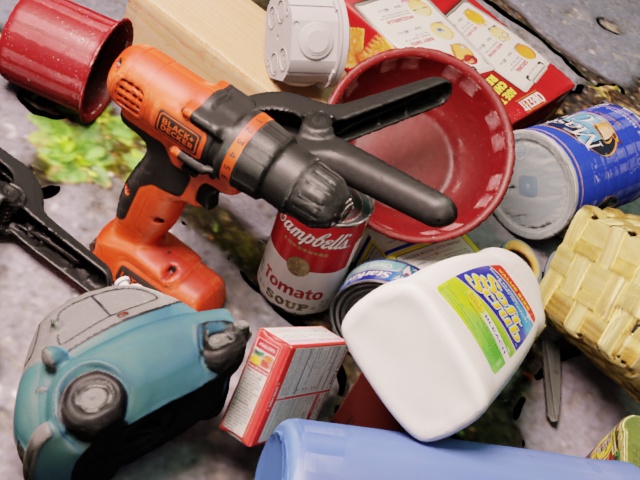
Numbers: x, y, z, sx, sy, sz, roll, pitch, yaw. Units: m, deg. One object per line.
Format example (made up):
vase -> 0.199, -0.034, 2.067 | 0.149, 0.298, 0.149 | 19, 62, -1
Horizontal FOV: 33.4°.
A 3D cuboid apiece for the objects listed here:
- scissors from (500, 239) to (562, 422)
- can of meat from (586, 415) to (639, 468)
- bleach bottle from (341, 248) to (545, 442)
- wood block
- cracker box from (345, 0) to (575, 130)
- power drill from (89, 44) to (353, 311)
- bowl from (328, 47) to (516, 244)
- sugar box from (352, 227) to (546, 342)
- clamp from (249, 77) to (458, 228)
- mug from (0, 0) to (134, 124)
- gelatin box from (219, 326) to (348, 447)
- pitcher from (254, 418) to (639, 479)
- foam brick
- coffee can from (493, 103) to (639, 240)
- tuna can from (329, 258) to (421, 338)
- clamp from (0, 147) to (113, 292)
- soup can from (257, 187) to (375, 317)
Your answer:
scissors -> 0.182, 0.065, 0.919 | 0.096, 0.016, 0.201 | 29, 42, 4
can of meat -> 0.219, 0.188, 0.767 | 0.057, 0.084, 0.102 | 23, 43, -5
bleach bottle -> 0.104, 0.049, 0.746 | 0.102, 0.068, 0.250 | 57, 26, 2
wood block -> -0.071, -0.142, 0.935 | 0.206, 0.090, 0.090 | 38, 44, 11
cracker box -> 0.127, -0.178, 1.086 | 0.214, 0.072, 0.163 | 44, 46, 16
power drill -> -0.080, -0.022, 0.742 | 0.184, 0.188, 0.057 | 35, 42, 10
bowl -> 0.074, -0.073, 0.873 | 0.162, 0.055, 0.162 | 2, 81, -11
sugar box -> 0.094, 0.031, 0.886 | 0.093, 0.048, 0.176 | -16, 54, -37
clamp -> 0.005, -0.080, 0.795 | 0.210, 0.036, 0.164 | 8, 42, 7
mug -> -0.209, -0.157, 0.889 | 0.081, 0.093, 0.117 | 24, 16, 3
gelatin box -> -0.022, 0.096, 0.717 | 0.030, 0.073, 0.089 | 28, 10, 26
pitcher -> 0.083, 0.186, 0.661 | 0.242, 0.149, 0.145 | 13, 46, -12
foam brick -> 0.054, 0.115, 0.758 | 0.051, 0.078, 0.053 | -27, 66, -41
coffee can -> 0.238, -0.067, 1.010 | 0.140, 0.103, 0.103 | -20, 60, -39
tuna can -> 0.053, 0.057, 0.808 | 0.086, 0.086, 0.033 | 30, 41, 2
clamp -> -0.219, -0.017, 0.769 | 0.120, 0.039, 0.171 | 19, 31, -40
soup can -> -0.005, 0.001, 0.816 | 0.068, 0.102, 0.068 | 12, 42, -11
